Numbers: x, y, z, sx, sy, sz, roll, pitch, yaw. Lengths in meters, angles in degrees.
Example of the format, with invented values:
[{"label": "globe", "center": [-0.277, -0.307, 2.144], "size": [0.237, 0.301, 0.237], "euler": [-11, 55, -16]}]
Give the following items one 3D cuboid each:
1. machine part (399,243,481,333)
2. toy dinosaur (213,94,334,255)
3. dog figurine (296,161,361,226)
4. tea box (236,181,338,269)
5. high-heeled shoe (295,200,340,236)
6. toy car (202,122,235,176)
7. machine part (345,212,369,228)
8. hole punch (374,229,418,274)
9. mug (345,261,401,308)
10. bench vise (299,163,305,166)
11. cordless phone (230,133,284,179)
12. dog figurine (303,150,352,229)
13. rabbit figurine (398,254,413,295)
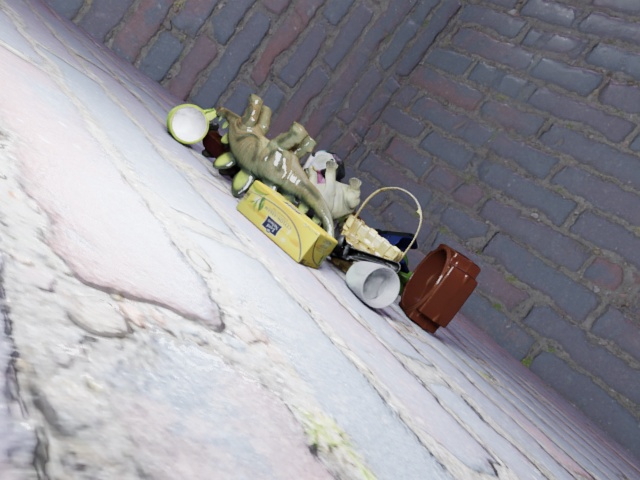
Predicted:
[{"label": "machine part", "center": [0.288, 0.114, 1.327], "size": [0.087, 0.201, 0.201], "euler": [33, 7, -9]}, {"label": "toy dinosaur", "center": [-0.098, -0.157, 1.127], "size": [0.472, 0.198, 0.105], "euler": [41, 5, 32]}, {"label": "dog figurine", "center": [0.010, -0.057, 1.215], "size": [0.172, 0.190, 0.121], "euler": [31, -28, -25]}, {"label": "tea box", "center": [-0.060, -0.028, 0.986], "size": [0.170, 0.068, 0.098], "euler": [41, 6, 22]}, {"label": "high-heeled shoe", "center": [-0.035, -0.068, 1.279], "size": [0.145, 0.086, 0.249], "euler": [1, 58, -63]}, {"label": "toy car", "center": [-0.243, -0.225, 1.315], "size": [0.053, 0.089, 0.202], "euler": [-3, 26, -31]}, {"label": "machine part", "center": [0.129, -0.009, 1.747], "size": [0.179, 0.056, 0.179], "euler": [57, -8, 13]}, {"label": "hole punch", "center": [0.202, 0.032, 1.480], "size": [0.116, 0.092, 0.142], "euler": [9, -14, 21]}, {"label": "mug", "center": [0.105, 0.084, 1.054], "size": [0.109, 0.080, 0.107], "euler": [27, 0, -26]}, {"label": "bench vise", "center": [-0.026, -0.178, 1.707], "size": [0.240, 0.129, 0.224], "euler": [35, -19, -25]}, {"label": "cordless phone", "center": [-0.133, -0.205, 1.355], "size": [0.089, 0.184, 0.146], "euler": [3, -23, 45]}, {"label": "dog figurine", "center": [0.032, -0.124, 1.498], "size": [0.109, 0.191, 0.219], "euler": [11, -15, 29]}, {"label": "rabbit figurine", "center": [0.206, 0.091, 1.607], "size": [0.159, 0.121, 0.170], "euler": [47, 19, 2]}]
